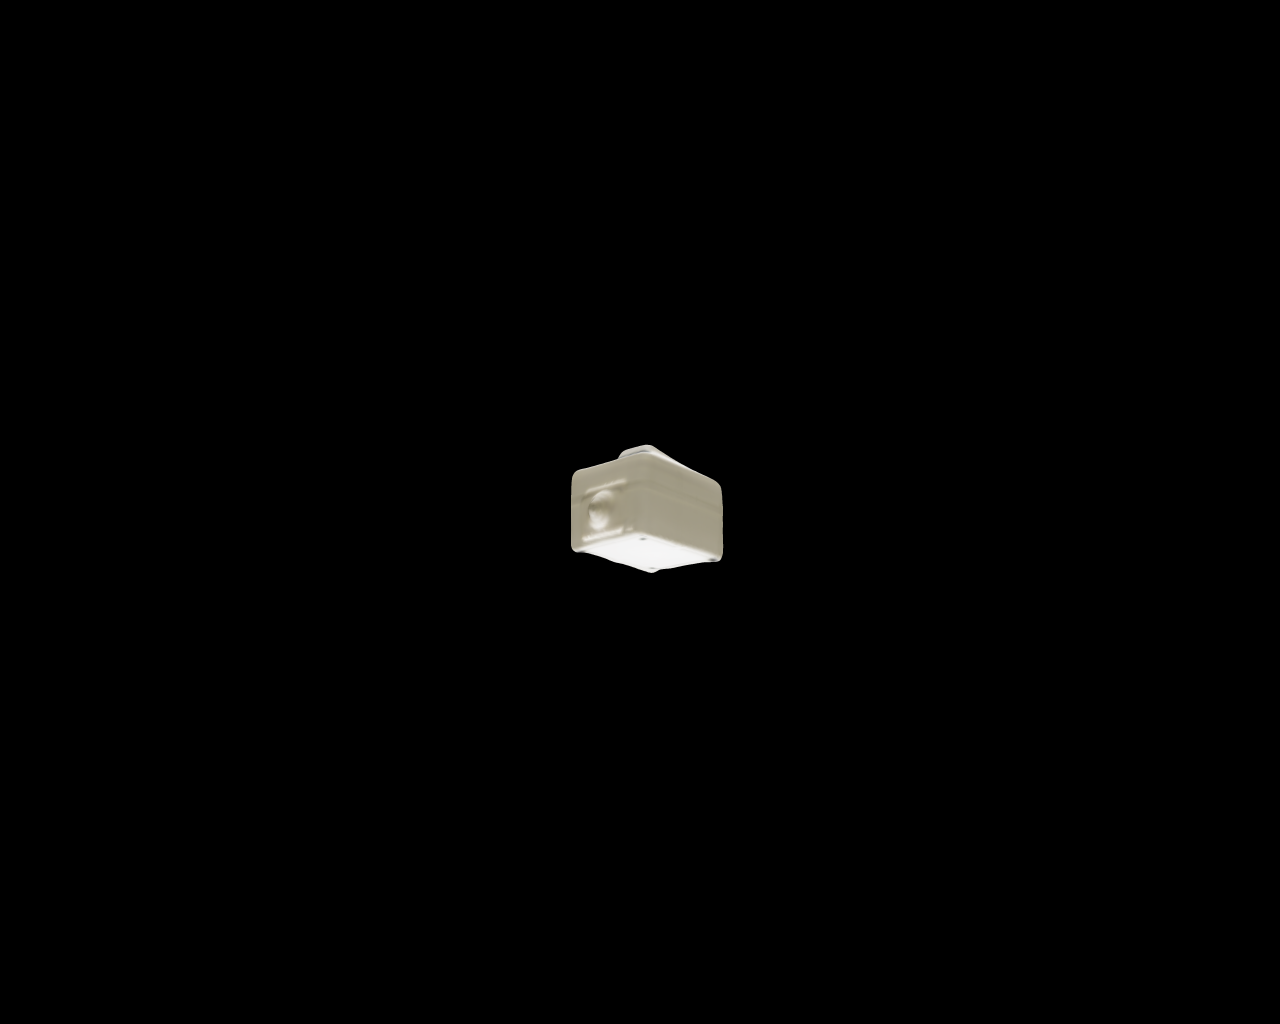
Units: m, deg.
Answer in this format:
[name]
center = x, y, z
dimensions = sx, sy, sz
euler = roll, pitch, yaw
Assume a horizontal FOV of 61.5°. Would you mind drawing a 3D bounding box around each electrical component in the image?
[electrical component]
center = 0.001, -0.003, 0.650
dimensions = 0.061, 0.061, 0.096
euler = -14, -22, 38
